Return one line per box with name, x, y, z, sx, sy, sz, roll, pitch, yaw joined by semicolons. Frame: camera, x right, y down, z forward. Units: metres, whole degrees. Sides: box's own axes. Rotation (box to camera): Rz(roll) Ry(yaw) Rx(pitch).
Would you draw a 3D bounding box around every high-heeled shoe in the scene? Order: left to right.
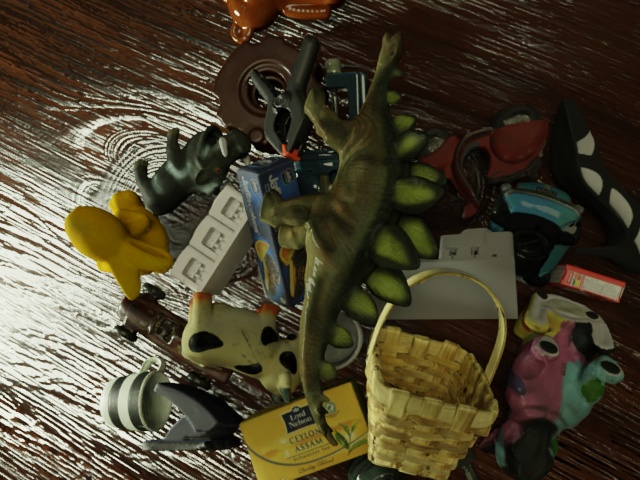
high-heeled shoe;0.402;-0.077;0.726;0.145;0.086;0.248;-3;84;0

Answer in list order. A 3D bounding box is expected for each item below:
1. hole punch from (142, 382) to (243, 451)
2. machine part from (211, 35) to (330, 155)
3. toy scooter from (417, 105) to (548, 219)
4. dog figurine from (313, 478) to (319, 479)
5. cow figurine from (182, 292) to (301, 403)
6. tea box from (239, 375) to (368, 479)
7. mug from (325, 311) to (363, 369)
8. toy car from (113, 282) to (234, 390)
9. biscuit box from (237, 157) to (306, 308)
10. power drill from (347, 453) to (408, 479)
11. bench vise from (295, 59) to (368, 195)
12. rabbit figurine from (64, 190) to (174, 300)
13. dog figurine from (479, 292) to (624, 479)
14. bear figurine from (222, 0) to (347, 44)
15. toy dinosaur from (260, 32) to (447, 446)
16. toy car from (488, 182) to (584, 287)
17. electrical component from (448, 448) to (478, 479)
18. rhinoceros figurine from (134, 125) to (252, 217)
hole punch;-0.170;0.247;0.749;0.116;0.142;0.092;0;70;11
machine part;-0.077;-0.223;0.821;0.179;0.056;0.179;-1;82;9
toy scooter;0.234;-0.105;0.752;0.184;0.075;0.135;-13;81;10
dog figurine;-0.008;0.414;0.672;0.172;0.190;0.121;38;90;9
cow figurine;-0.094;0.152;0.745;0.195;0.085;0.127;15;70;-18
tea box;-0.014;0.266;0.751;0.170;0.068;0.098;-24;82;6
mug;0.026;0.123;0.741;0.081;0.107;0.109;41;87;9
toy car;-0.214;0.142;0.796;0.202;0.053;0.089;31;73;12
biscuit box;-0.056;-0.010;0.736;0.063;0.059;0.202;-27;118;-32
power drill;0.116;0.361;0.654;0.086;0.232;0.207;-45;98;-12
bench vise;0.048;-0.130;0.749;0.224;0.129;0.240;2;103;29
rabbit figurine;-0.294;0.008;0.769;0.122;0.173;0.162;-41;75;-1
dog figurine;0.285;0.201;0.703;0.109;0.191;0.219;18;121;7
bear figurine;-0.058;-0.383;0.802;0.196;0.132;0.120;-12;78;1
toy dinosaur;0.034;-0.014;0.624;0.199;0.105;0.471;18;90;23
toy car;0.284;-0.019;0.715;0.109;0.161;0.103;20;51;20
electrical component;0.177;0.294;0.743;0.063;0.021;0.094;-23;82;6
rhinoceros figurine;-0.188;-0.106;0.793;0.190;0.073;0.112;-31;61;15
